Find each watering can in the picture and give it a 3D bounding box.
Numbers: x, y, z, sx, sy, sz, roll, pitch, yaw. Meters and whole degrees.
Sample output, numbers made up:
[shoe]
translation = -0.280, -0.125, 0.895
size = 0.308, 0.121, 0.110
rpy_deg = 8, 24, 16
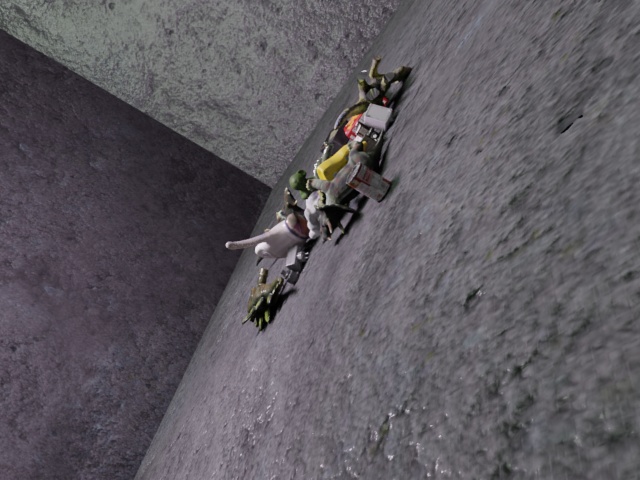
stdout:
[watering can]
translation = -0.156, -0.005, 1.864
size = 0.221, 0.346, 0.106
rpy_deg = -40, 63, 25

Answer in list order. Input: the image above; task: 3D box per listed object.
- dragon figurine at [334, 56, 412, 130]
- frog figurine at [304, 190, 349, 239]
[dragon figurine]
translation = 0.194, -0.510, 1.891
size = 0.412, 0.123, 0.239
rpy_deg = -49, -21, -7
[frog figurine]
translation = 0.005, -0.087, 1.723
size = 0.139, 0.124, 0.156
rpy_deg = -25, -28, -45
